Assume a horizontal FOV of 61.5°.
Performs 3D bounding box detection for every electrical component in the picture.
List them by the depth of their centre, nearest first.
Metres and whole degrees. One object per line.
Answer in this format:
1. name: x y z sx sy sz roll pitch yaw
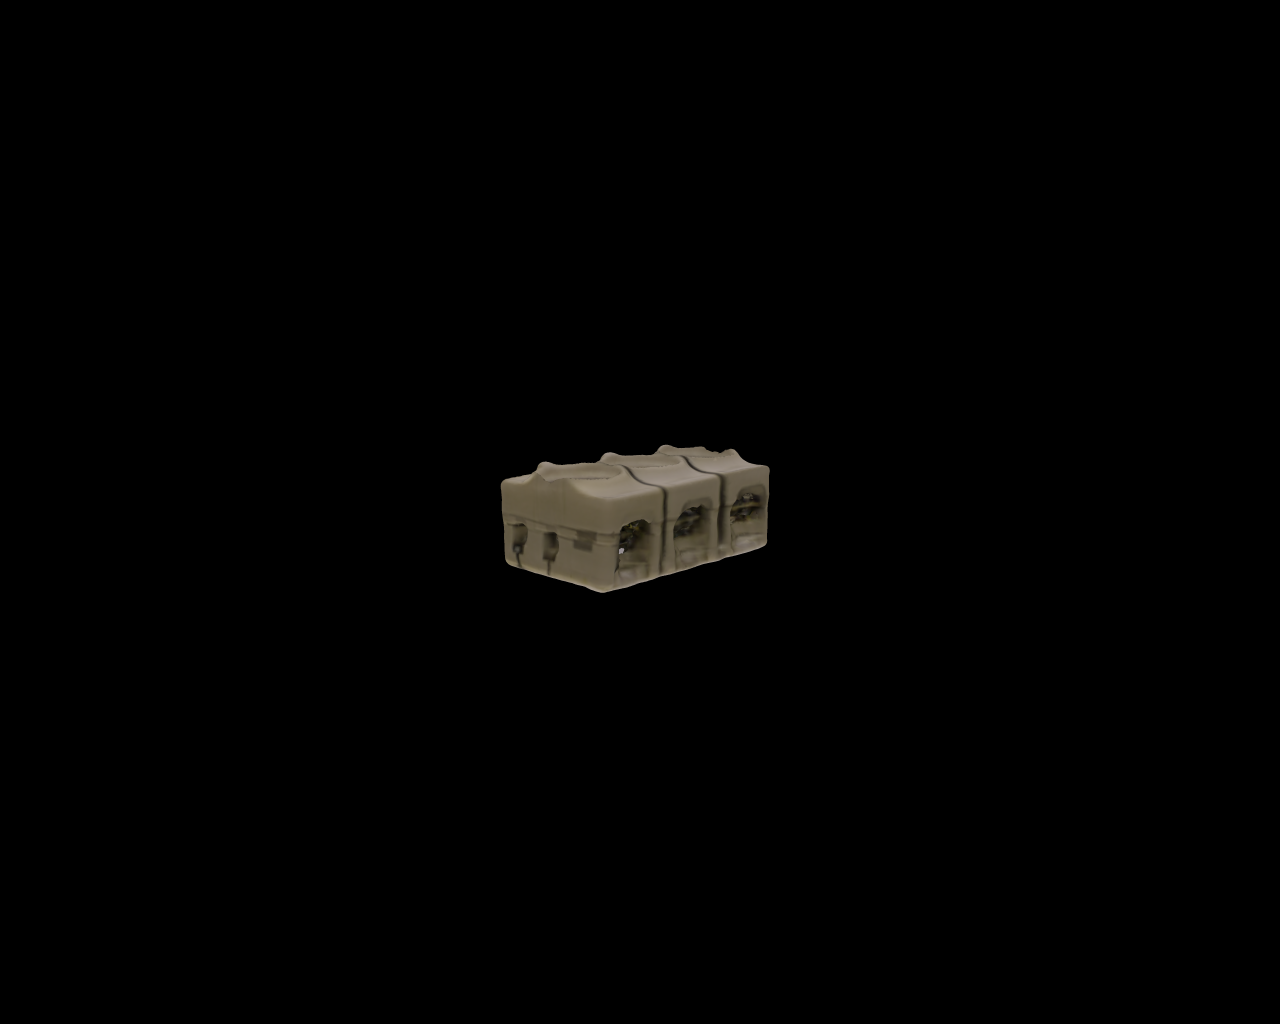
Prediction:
1. electrical component: 0.001 -0.003 0.650 0.089 0.061 0.150 10 15 42
